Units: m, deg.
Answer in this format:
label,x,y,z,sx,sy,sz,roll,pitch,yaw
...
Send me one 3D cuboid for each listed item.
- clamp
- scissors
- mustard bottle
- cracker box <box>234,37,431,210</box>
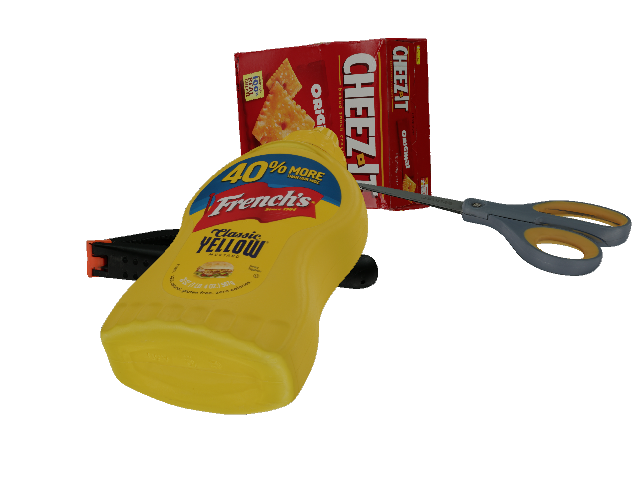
label,x,y,z,sx,sy,sz,roll,pitch,yaw
clamp,-0.067,0.012,0.806,0.209,0.036,0.165,-4,12,-21
scissors,0.116,-0.011,0.755,0.202,0.016,0.096,6,30,12
mustard bottle,-0.028,0.001,0.546,0.096,0.058,0.191,3,39,21
cracker box,0.008,-0.116,1.080,0.071,0.164,0.214,-10,10,-44
